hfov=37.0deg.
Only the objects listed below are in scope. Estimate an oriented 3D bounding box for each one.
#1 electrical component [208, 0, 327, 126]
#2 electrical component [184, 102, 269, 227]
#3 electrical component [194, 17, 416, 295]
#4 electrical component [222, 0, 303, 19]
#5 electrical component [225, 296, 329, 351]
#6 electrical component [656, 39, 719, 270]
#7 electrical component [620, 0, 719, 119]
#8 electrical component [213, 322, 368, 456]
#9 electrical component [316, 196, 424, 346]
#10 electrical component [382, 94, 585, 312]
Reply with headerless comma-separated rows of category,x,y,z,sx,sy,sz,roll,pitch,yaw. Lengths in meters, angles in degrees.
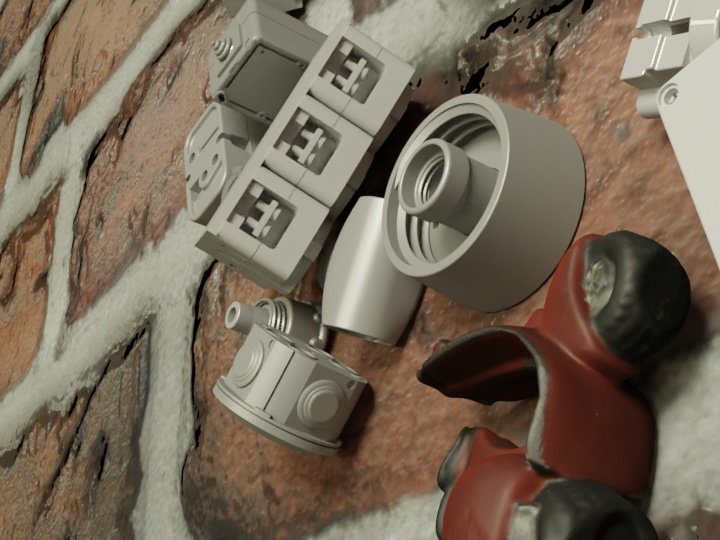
electrical component,-0.064,-0.146,0.762,0.061,0.096,0.061,-46,38,32
electrical component,-0.090,-0.071,0.794,0.053,0.059,0.095,-46,39,33
electrical component,-0.032,-0.065,0.658,0.150,0.062,0.089,-59,9,-11
electrical component,-0.082,-0.232,0.854,0.064,0.081,0.042,-10,55,12
electrical component,-0.054,0.037,0.674,0.048,0.062,0.048,-33,46,44
electrical component,0.174,-0.049,0.382,0.109,0.056,0.108,-42,41,37
electrical component,0.149,-0.098,0.460,0.055,0.048,0.066,8,79,66
electrical component,-0.039,0.069,0.618,0.051,0.080,0.080,-62,32,1
electrical component,0.000,0.000,0.631,0.079,0.043,0.077,5,77,57
electrical component,0.055,-0.038,0.553,0.108,0.060,0.108,-34,46,44
